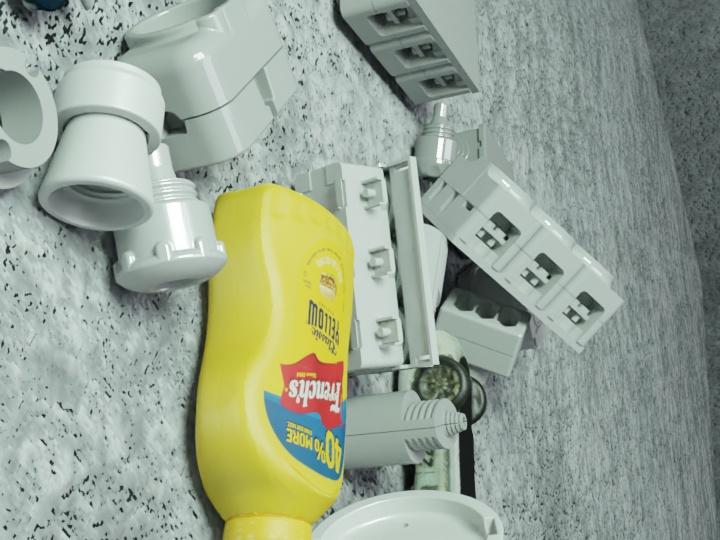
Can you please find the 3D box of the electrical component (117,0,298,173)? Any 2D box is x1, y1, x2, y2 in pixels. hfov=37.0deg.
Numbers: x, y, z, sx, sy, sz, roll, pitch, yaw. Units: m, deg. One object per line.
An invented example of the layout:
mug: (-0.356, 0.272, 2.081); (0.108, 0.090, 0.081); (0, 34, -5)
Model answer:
electrical component: (-0.073, -0.093, 0.508); (0.095, 0.054, 0.059); (-63, 139, -55)

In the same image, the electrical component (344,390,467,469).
electrical component: (0.023, 0.093, 0.636); (0.043, 0.081, 0.043); (-9, 90, -68)

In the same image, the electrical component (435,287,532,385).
electrical component: (0.090, 0.064, 0.843); (0.047, 0.066, 0.076); (-47, 154, -63)

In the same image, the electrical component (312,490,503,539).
electrical component: (0.027, 0.172, 0.587); (0.108, 0.108, 0.060); (-42, 126, -64)

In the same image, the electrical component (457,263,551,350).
electrical component: (0.133, 0.026, 0.963); (0.113, 0.057, 0.078); (-30, 109, -67)

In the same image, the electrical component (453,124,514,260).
electrical component: (0.099, -0.064, 0.926); (0.100, 0.048, 0.099); (44, 43, -57)

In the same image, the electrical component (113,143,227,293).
electrical component: (-0.086, -0.023, 0.465); (0.048, 0.048, 0.062); (9, 66, -67)

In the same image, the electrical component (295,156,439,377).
electrical component: (0.000, 0.000, 0.636); (0.063, 0.079, 0.121); (2, 79, -46)

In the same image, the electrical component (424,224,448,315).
electrical component: (0.036, 0.010, 0.750); (0.081, 0.043, 0.043); (-77, 150, -42)

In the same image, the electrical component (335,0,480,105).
electrical component: (0.036, -0.198, 0.805); (0.150, 0.062, 0.089); (36, 49, -60)

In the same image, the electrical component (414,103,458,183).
electrical component: (0.061, -0.102, 0.856); (0.035, 0.035, 0.061); (19, 77, -65)

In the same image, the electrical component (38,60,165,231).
electrical component: (-0.103, -0.050, 0.431); (0.045, 0.045, 0.055); (44, 42, -56)

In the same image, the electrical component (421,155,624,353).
electrical component: (0.125, -0.016, 0.829); (0.150, 0.061, 0.089); (39, 6, -26)
